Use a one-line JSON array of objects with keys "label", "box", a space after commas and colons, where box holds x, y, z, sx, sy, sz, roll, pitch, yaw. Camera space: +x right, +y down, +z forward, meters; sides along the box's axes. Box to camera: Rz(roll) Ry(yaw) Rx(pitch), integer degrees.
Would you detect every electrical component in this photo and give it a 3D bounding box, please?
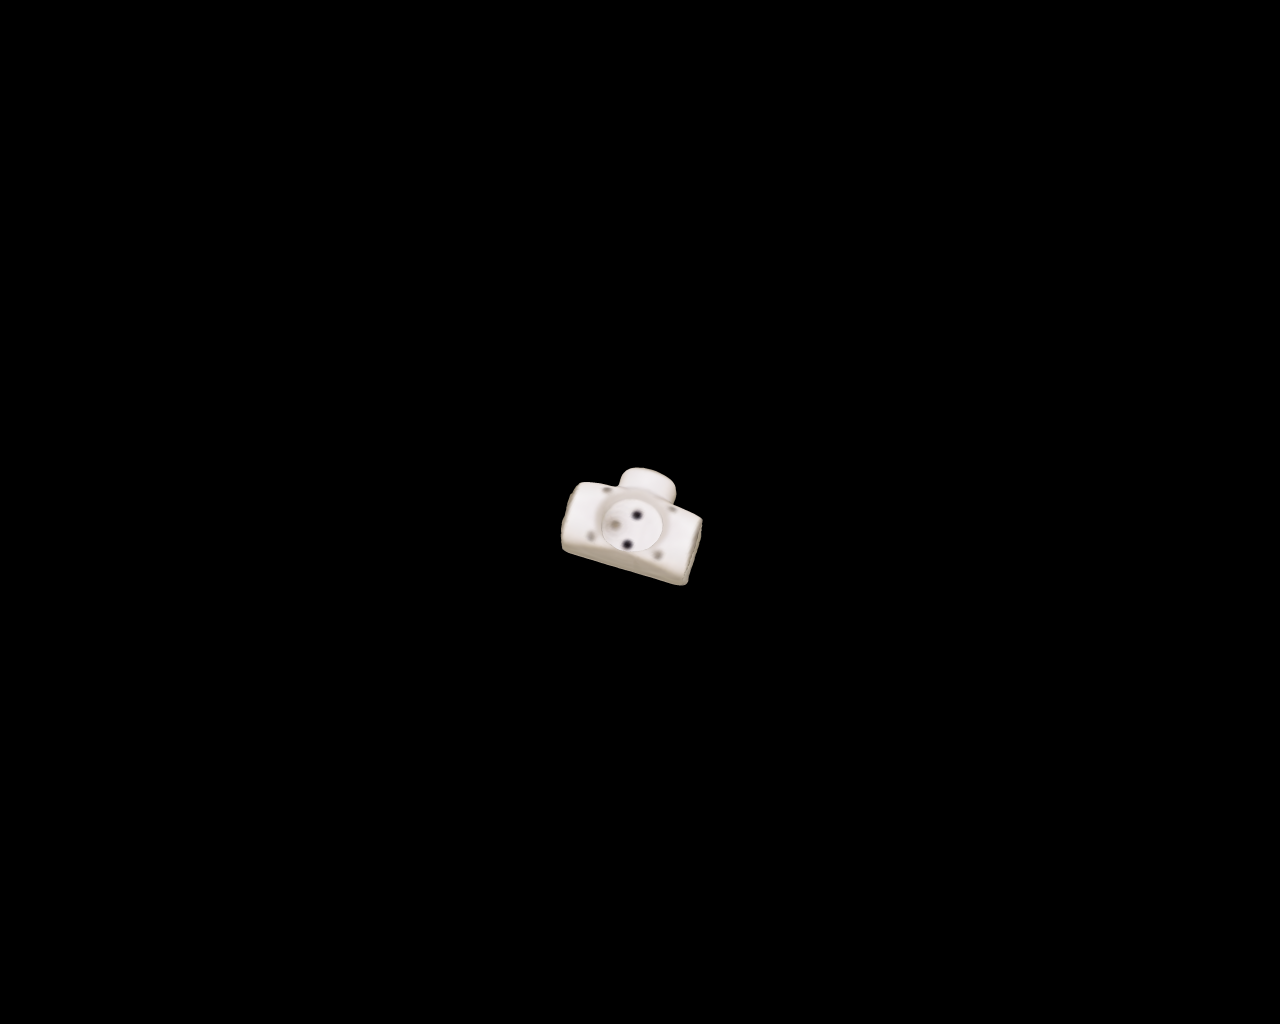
[{"label": "electrical component", "box": [0.001, -0.003, 0.650, 0.077, 0.079, 0.044, 17, -22, 7]}]
